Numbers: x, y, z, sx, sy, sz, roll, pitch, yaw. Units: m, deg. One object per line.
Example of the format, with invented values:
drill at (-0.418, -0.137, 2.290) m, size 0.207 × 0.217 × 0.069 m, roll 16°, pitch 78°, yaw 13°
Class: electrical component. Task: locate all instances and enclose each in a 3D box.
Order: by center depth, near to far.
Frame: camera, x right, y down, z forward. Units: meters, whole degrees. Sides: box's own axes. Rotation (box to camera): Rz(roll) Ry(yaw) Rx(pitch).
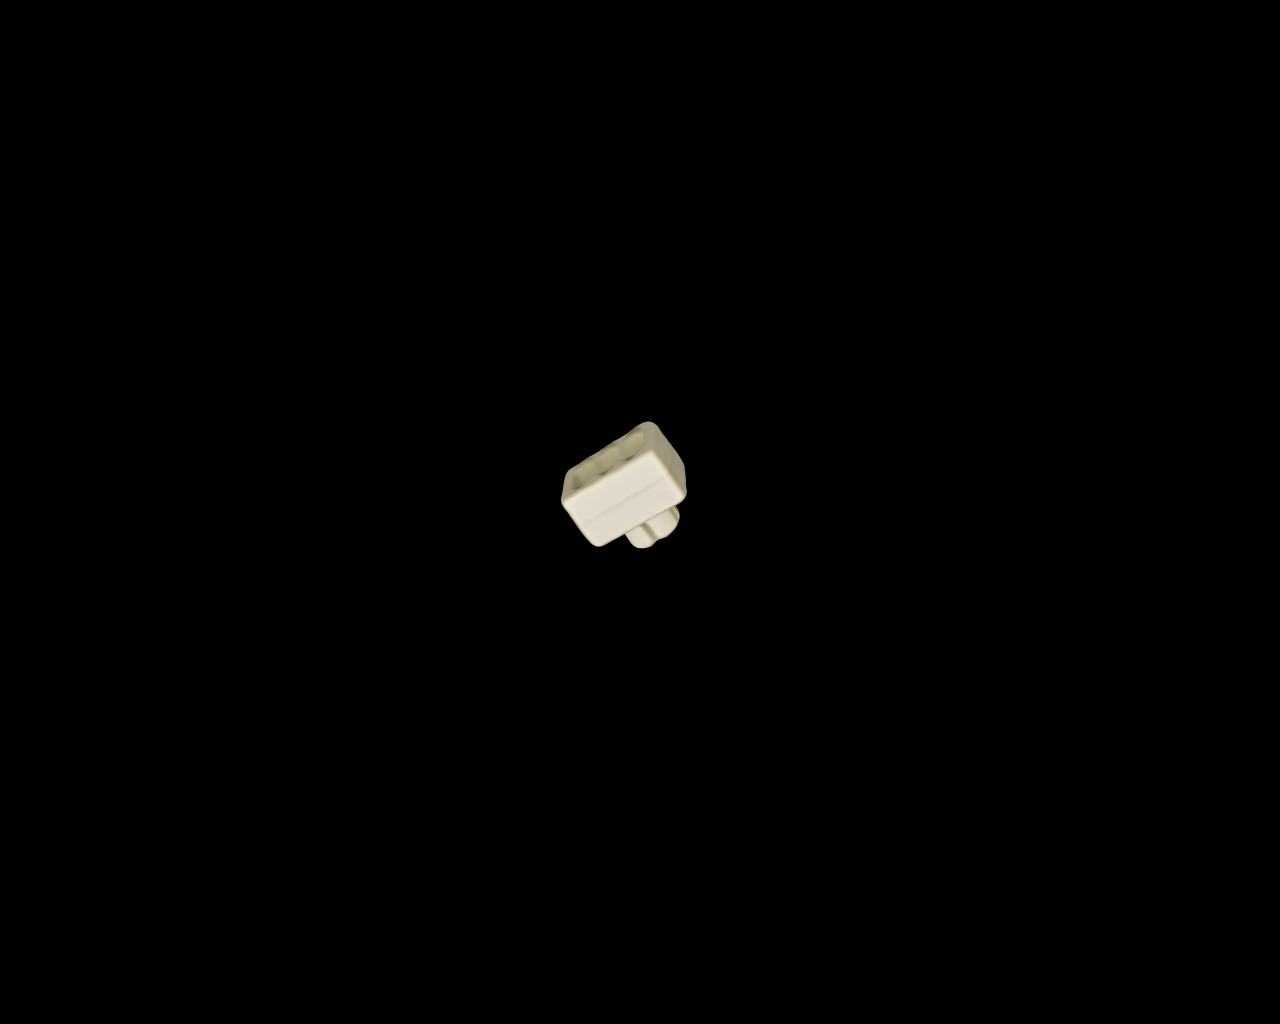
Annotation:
electrical component at (0.001, -0.003, 0.650) m, size 0.065 × 0.076 × 0.047 m, roll -30°, pitch 23°, yaw 14°
